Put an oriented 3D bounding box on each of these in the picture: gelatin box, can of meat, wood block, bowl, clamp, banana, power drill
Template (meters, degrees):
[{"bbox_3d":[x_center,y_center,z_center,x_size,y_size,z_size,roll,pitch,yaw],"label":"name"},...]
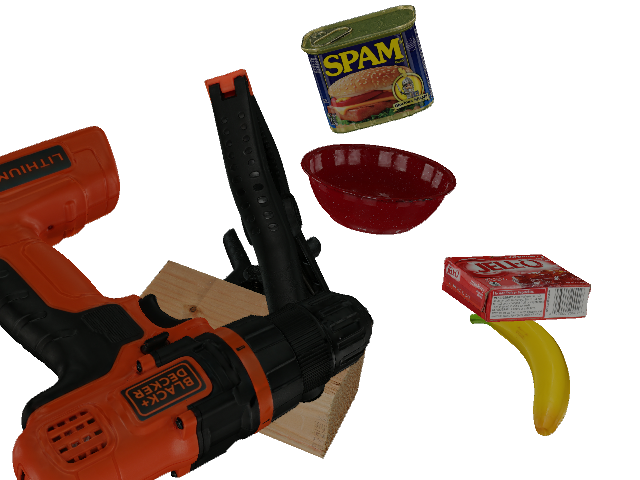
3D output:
[{"bbox_3d":[0.148,0.035,0.813,0.089,0.030,0.073,-1,18,-19],"label":"gelatin box"},{"bbox_3d":[0.044,-0.149,0.937,0.102,0.084,0.057,-13,28,10],"label":"can of meat"},{"bbox_3d":[-0.071,0.108,0.995,0.206,0.090,0.090,20,44,13],"label":"wood block"},{"bbox_3d":[0.057,-0.049,1.109,0.162,0.055,0.162,6,23,-3],"label":"bowl"},{"bbox_3d":[-0.063,0.044,1.241,0.120,0.039,0.171,-4,40,8],"label":"clamp"},{"bbox_3d":[0.226,0.132,1.137,0.069,0.037,0.198,-26,34,1],"label":"banana"},{"bbox_3d":[-0.091,0.026,0.521,0.184,0.057,0.188,-24,56,-31],"label":"power drill"},{"bbox_3d":[-0.030,-0.011,0.721,0.036,0.210,0.164,-16,6,7],"label":"clamp"}]
